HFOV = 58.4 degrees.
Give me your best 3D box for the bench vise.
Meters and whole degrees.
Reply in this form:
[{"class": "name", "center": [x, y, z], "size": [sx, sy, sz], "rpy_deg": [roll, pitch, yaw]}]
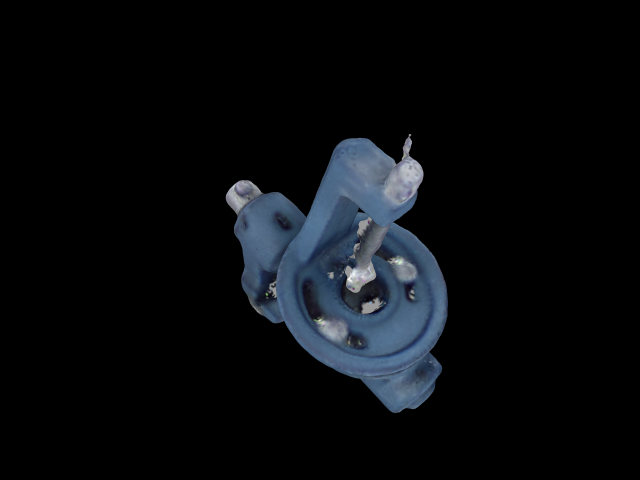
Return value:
[{"class": "bench vise", "center": [-0.002, 0.009, 0.393], "size": [0.207, 0.220, 0.122], "rpy_deg": [22, 53, 18]}]
